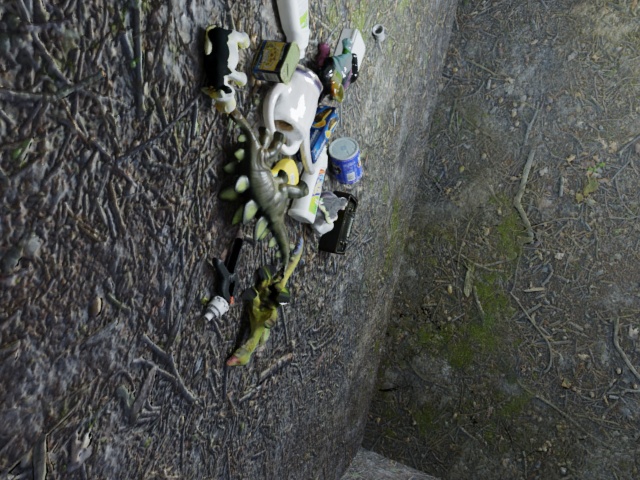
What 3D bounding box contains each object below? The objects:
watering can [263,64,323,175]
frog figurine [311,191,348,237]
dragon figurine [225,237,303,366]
[{"bbox_3d":[-0.059,-0.322,1.371,0.343,0.104,0.226,42,63,-65],"label":"watering can"},{"bbox_3d":[0.005,-0.088,1.743,0.157,0.122,0.140,-40,-150,58],"label":"frog figurine"},{"bbox_3d":[-0.150,0.198,1.521,0.419,0.122,0.237,-56,169,-40],"label":"dragon figurine"}]
